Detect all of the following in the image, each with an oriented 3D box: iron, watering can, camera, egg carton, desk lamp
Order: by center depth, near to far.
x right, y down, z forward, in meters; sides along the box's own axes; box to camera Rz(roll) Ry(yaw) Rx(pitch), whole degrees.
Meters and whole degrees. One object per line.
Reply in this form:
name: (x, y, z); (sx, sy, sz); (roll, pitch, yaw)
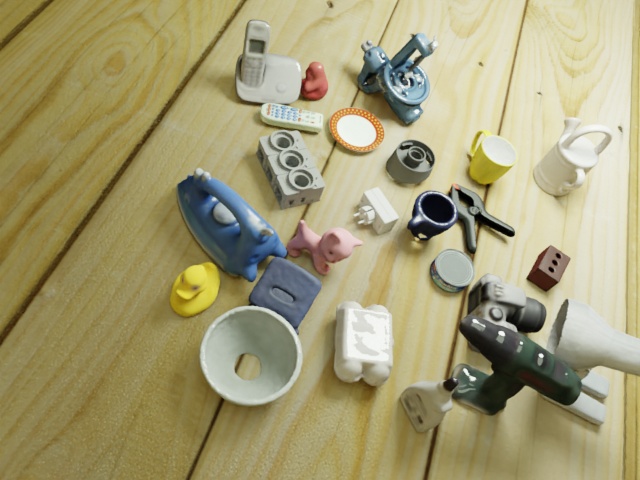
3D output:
egg carton: (0.076, 0.182, 1.011); (0.107, 0.069, 0.150); (9, 58, -10)
desk lamp: (0.475, 0.213, 1.015); (0.203, 0.213, 0.118); (27, 56, 2)
iron: (-0.175, -0.053, 1.041); (0.258, 0.141, 0.119); (43, 59, 12)
camera: (0.362, 0.144, 1.093); (0.137, 0.100, 0.143); (16, 57, -5)
watering can: (0.577, -0.201, 1.304); (0.101, 0.194, 0.172); (-9, 62, -20)

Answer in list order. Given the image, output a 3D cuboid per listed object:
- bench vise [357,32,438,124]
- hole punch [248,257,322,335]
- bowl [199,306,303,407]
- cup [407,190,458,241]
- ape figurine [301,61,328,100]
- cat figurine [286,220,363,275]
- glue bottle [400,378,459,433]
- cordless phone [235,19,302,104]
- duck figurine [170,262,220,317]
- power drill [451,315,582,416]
bench vise: (0.171, -0.392, 1.293); (0.207, 0.219, 0.122); (32, 57, 5)
hole punch: (-0.062, 0.101, 1.009); (0.108, 0.091, 0.101); (30, 57, 4)
bowl: (-0.116, 0.199, 0.945); (0.167, 0.074, 0.167); (7, 58, -11)
cup: (0.212, -0.035, 1.164); (0.118, 0.095, 0.091); (-29, 70, -28)
ape figurine: (-0.014, -0.370, 1.306); (0.076, 0.092, 0.078); (30, 57, 4)
cat figurine: (0.010, 0.004, 1.072); (0.127, 0.117, 0.067); (30, 57, 4)
glue bottle: (0.185, 0.257, 0.933); (0.037, 0.173, 0.078); (-15, 64, -22)
cordless phone: (-0.105, -0.384, 1.234); (0.148, 0.185, 0.094); (-1, 60, -15)
duck figurine: (-0.214, 0.073, 0.988); (0.077, 0.086, 0.105); (33, 57, 6)
power drill: (0.303, 0.221, 0.966); (0.229, 0.208, 0.076); (24, 56, 0)
